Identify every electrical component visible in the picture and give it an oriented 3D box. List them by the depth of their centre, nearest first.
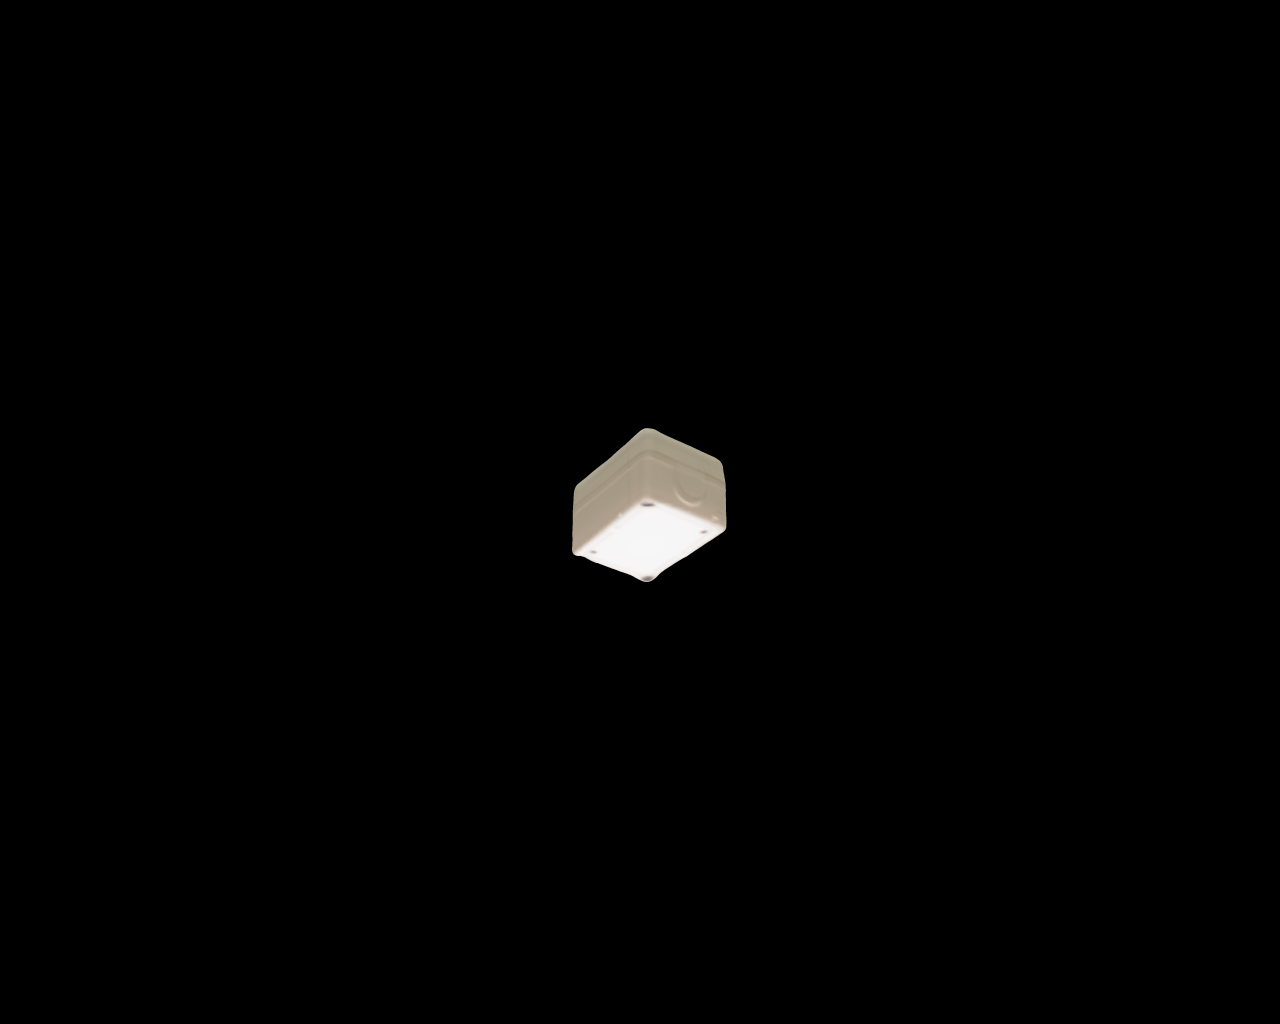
[{"bbox_3d":[0.001,-0.003,0.650,0.062,0.061,0.096,22,-39,-30],"label":"electrical component"}]
